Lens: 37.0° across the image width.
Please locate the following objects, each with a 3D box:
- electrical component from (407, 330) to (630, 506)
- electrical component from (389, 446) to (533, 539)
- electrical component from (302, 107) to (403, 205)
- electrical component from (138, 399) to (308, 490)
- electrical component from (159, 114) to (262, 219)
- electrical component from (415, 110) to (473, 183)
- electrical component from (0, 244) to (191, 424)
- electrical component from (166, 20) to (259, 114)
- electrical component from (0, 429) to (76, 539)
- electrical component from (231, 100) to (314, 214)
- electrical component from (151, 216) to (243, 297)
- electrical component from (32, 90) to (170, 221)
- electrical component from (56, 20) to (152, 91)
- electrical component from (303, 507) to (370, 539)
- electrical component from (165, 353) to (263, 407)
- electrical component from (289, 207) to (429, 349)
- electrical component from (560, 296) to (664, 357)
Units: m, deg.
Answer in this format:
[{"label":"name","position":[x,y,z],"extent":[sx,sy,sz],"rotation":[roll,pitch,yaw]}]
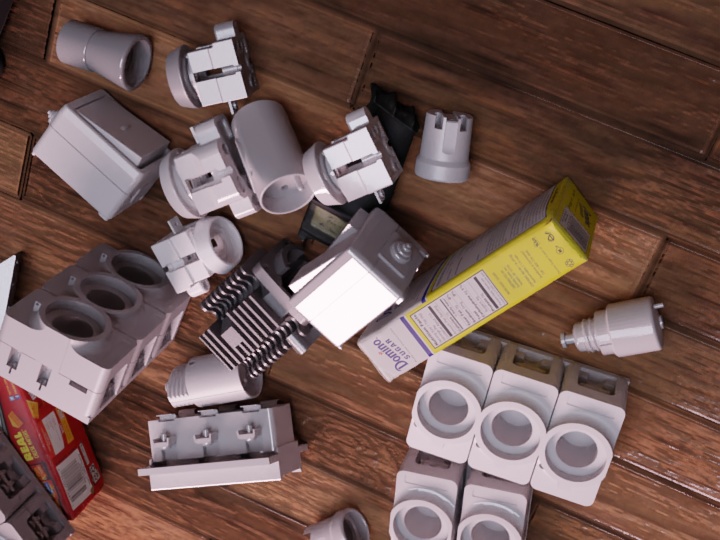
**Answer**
[{"label":"electrical component","position":[0.120,0.111,0.829],"extent":[0.150,0.061,0.089],"rotation":[17,115,10]},{"label":"electrical component","position":[0.080,0.244,0.895],"extent":[0.105,0.060,0.186],"rotation":[9,113,13]},{"label":"electrical component","position":[-0.007,-0.075,0.761],"extent":[0.055,0.048,0.066],"rotation":[-22,104,20]},{"label":"electrical component","position":[-0.117,0.148,0.914],"extent":[0.121,0.079,0.063],"rotation":[-9,87,20]},{"label":"electrical component","position":[-0.117,-0.073,0.831],"extent":[0.057,0.058,0.078],"rotation":[-19,104,20]},{"label":"electrical component","position":[0.062,-0.090,0.779],"extent":[0.040,0.040,0.046],"rotation":[11,109,13]},{"label":"electrical component","position":[-0.208,0.042,0.852],"extent":[0.089,0.150,0.061],"rotation":[28,117,5]},{"label":"electrical component","position":[-0.112,-0.148,0.806],"extent":[0.055,0.048,0.066],"rotation":[-10,108,13]},{"label":"electrical component","position":[-0.332,0.196,0.920],"extent":[0.089,0.061,0.150],"rotation":[-28,101,26]},{"label":"electrical component","position":[-0.063,-0.074,0.810],"extent":[0.044,0.077,0.079],"rotation":[-20,147,-5]},{"label":"electrical component","position":[-0.128,-0.015,0.864],"extent":[0.055,0.048,0.066],"rotation":[-20,104,31]},{"label":"electrical component","position":[-0.204,-0.098,0.844],"extent":[0.096,0.061,0.061],"rotation":[42,117,-3]},{"label":"electrical component","position":[-0.199,-0.168,0.827],"extent":[0.065,0.044,0.044],"rotation":[20,116,14]},{"label":"electrical component","position":[-0.021,0.232,0.934],"extent":[0.046,0.040,0.040],"rotation":[-26,102,30]},{"label":"electrical component","position":[-0.128,0.093,0.908],"extent":[0.081,0.043,0.043],"rotation":[-12,107,21]},{"label":"electrical component","position":[0.000,0.000,0.785],"extent":[0.061,0.061,0.096],"rotation":[43,130,-8]},{"label":"electrical component","position":[0.188,0.045,0.793],"extent":[0.078,0.040,0.040],"rotation":[-13,107,21]}]
